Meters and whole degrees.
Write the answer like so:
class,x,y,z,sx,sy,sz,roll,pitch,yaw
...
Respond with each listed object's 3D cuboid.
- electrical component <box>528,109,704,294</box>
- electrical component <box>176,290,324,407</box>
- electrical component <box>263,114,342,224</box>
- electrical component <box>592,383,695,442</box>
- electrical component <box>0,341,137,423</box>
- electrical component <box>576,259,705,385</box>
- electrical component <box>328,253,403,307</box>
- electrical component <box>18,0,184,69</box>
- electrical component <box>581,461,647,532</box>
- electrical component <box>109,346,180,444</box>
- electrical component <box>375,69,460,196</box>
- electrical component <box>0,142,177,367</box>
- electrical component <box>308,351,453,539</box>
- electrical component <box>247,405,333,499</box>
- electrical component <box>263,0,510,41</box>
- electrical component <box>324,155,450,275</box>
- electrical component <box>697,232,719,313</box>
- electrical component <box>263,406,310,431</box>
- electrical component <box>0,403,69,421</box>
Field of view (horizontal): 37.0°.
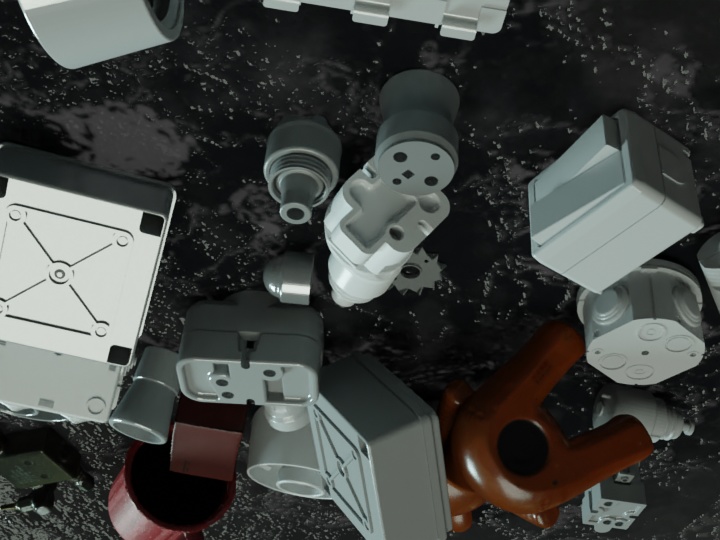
class,x,y,z,sx,sy,sz,roll,pitch,yaw
electrical component,0.135,-0.036,0.610,0.061,0.061,0.096,27,136,-25
electrical component,-0.074,0.054,0.742,0.095,0.059,0.053,3,141,2
electrical component,-0.033,-0.054,0.604,0.043,0.062,0.043,3,141,2
electrical component,0.210,0.109,0.797,0.078,0.040,0.040,13,140,-10
electrical component,-0.199,0.049,0.721,0.100,0.048,0.099,14,97,-11
electrical component,0.183,0.034,0.699,0.080,0.051,0.080,3,141,2
electrical component,0.000,0.000,0.682,0.043,0.043,0.062,16,141,-14
electrical component,-0.108,-0.146,0.467,0.060,0.108,0.108,-8,139,6
electrical component,0.201,0.170,0.860,0.048,0.055,0.066,9,141,-5
electrical component,-0.151,0.089,0.787,0.044,0.065,0.044,15,155,7
electrical component,0.031,-0.074,0.579,0.045,0.055,0.045,3,141,2
electrical component,-0.176,-0.008,0.647,0.109,0.056,0.108,14,112,-11
electrical component,0.011,0.130,0.761,0.056,0.109,0.108,-20,119,-21
electrical component,-0.042,0.146,0.866,0.099,0.064,0.099,8,154,4
electrical component,0.009,-0.148,0.484,0.121,0.063,0.078,8,141,-5
electrical component,0.012,-0.030,0.626,0.058,0.078,0.057,45,154,1
electrical component,0.237,0.003,0.663,0.043,0.043,0.081,-15,137,22
electrical component,-0.057,0.091,0.803,0.040,0.040,0.046,-6,133,13
electrical component,-0.247,0.071,0.795,0.099,0.064,0.099,9,153,5
